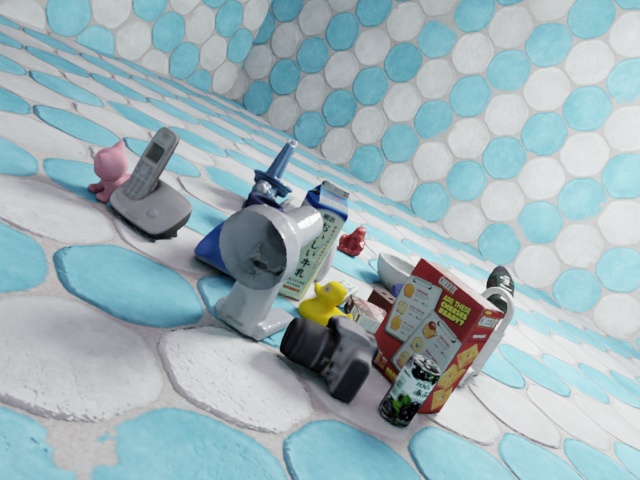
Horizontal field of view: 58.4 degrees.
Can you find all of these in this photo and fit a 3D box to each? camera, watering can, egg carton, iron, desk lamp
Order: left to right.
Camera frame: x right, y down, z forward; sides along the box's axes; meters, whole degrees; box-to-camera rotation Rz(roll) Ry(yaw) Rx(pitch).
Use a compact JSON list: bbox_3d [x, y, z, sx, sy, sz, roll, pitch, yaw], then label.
[{"bbox_3d":[-0.144,-0.015,1.122,0.118,0.141,0.258,29,14,1],"label":"iron"},{"bbox_3d":[-0.082,0.041,0.896,0.117,0.213,0.204,33,14,17],"label":"desk lamp"},{"bbox_3d":[-0.052,-0.060,1.619,0.150,0.069,0.107,29,14,-1],"label":"egg carton"},{"bbox_3d":[0.014,0.160,0.899,0.137,0.101,0.143,27,14,-10],"label":"camera"},{"bbox_3d":[0.356,0.193,1.266,0.100,0.194,0.173,36,15,27],"label":"watering can"}]

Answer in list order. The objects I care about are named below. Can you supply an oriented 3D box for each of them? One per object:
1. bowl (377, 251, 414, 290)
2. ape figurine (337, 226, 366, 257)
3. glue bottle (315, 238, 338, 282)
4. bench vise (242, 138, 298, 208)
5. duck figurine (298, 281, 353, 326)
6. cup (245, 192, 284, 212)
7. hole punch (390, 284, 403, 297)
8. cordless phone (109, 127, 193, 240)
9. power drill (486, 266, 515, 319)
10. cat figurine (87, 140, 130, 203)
[{"bbox_3d":[0.218,0.104,1.561,0.167,0.074,0.167,27,14,-7],"label":"bowl"},{"bbox_3d":[0.102,0.000,1.662,0.077,0.092,0.076,39,17,34],"label":"ape figurine"},{"bbox_3d":[0.012,0.005,1.298,0.078,0.173,0.037,32,14,14],"label":"glue bottle"},{"bbox_3d":[-0.116,-0.166,1.551,0.122,0.219,0.207,25,14,-17],"label":"bench vise"},{"bbox_3d":[0.021,0.122,1.083,0.104,0.086,0.077,29,14,2],"label":"duck figurine"},{"bbox_3d":[-0.134,-0.046,1.354,0.117,0.095,0.092,31,14,8],"label":"cup"},{"bbox_3d":[0.225,0.145,1.396,0.101,0.091,0.108,24,14,-18],"label":"hole punch"},{"bbox_3d":[-0.292,-0.106,1.062,0.147,0.185,0.094,33,14,17],"label":"cordless phone"},{"bbox_3d":[0.408,0.172,1.414,0.075,0.208,0.230,30,14,3],"label":"power drill"},{"bbox_3d":[-0.387,-0.131,1.104,0.067,0.117,0.128,39,17,35],"label":"cat figurine"}]
